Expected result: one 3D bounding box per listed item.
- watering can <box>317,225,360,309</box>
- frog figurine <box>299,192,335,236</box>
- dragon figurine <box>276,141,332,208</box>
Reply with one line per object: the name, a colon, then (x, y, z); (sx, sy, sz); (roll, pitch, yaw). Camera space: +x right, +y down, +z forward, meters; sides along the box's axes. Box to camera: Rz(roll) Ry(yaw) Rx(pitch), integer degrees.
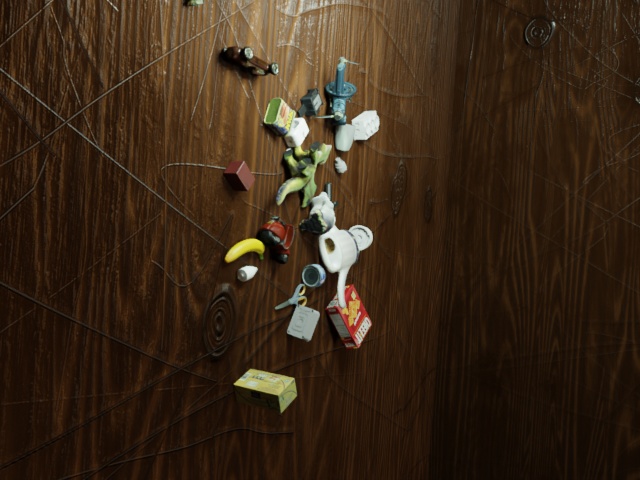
watering can: (0.077, 0.083, 2.031); (0.225, 0.103, 0.349); (-11, 84, -58)
frog figurine: (0.006, -0.096, 1.909); (0.134, 0.123, 0.163); (-64, 177, 36)
dragon figurine: (-0.052, -0.211, 1.807); (0.237, 0.122, 0.419); (71, 36, -49)
